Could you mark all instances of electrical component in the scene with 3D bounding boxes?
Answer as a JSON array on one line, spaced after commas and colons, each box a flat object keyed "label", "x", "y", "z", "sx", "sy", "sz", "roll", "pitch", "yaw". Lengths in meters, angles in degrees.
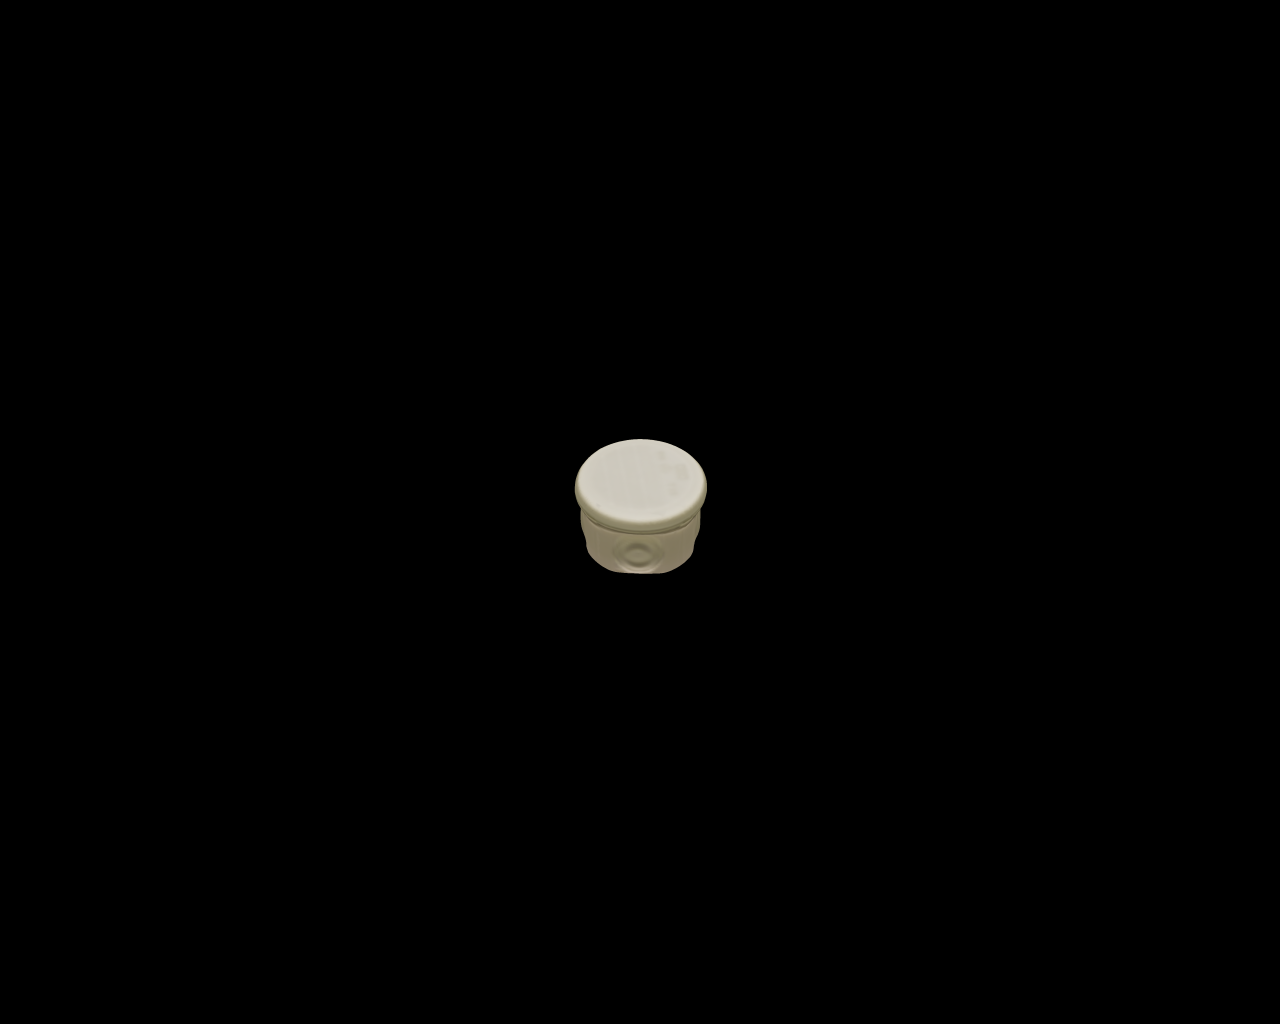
[{"label": "electrical component", "x": 0.001, "y": -0.003, "z": 0.650, "sx": 0.080, "sy": 0.050, "sz": 0.080, "roll": 0, "pitch": 43, "yaw": 0}]
